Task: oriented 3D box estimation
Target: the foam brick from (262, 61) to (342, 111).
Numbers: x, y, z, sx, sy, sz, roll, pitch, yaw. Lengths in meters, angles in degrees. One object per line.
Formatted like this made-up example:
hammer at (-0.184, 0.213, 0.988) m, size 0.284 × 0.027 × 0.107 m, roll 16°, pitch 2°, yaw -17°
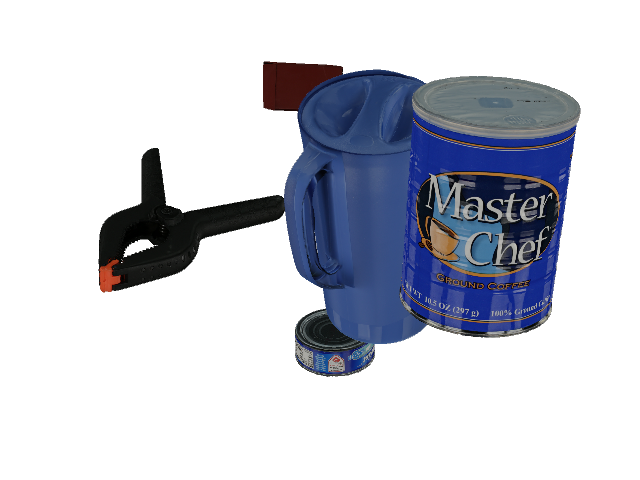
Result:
foam brick at (-0.020, -0.167, 1.163) m, size 0.078 × 0.051 × 0.053 m, roll 0°, pitch 11°, yaw -17°

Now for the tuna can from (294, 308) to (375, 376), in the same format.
tuna can at (0.015, 0.107, 1.134) m, size 0.086 × 0.034 × 0.086 m, roll -2°, pitch 28°, yaw 1°

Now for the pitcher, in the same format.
pitcher at (0.045, -0.018, 0.972) m, size 0.149 × 0.243 × 0.145 m, roll -4°, pitch 39°, yaw 0°

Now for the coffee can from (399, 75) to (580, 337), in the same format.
coffee can at (0.106, -0.024, 0.686) m, size 0.103 × 0.140 × 0.103 m, roll 1°, pitch 26°, yaw -1°

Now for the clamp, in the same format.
clamp at (-0.155, -0.020, 1.034) m, size 0.165 × 0.036 × 0.209 m, roll 25°, pitch 40°, yaw 23°
